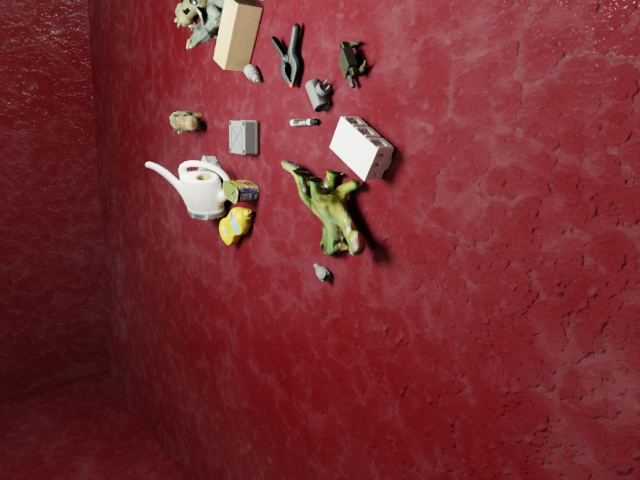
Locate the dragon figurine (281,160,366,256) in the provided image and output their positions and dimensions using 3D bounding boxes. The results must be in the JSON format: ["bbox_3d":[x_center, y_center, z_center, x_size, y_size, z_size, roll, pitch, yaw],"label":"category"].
[{"bbox_3d":[0.004,-0.069,1.371,0.415,0.123,0.239,32,130,56],"label":"dragon figurine"}]

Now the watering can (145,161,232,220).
[{"bbox_3d":[-0.462,-0.186,1.858,0.348,0.106,0.219,8,122,21],"label":"watering can"}]
